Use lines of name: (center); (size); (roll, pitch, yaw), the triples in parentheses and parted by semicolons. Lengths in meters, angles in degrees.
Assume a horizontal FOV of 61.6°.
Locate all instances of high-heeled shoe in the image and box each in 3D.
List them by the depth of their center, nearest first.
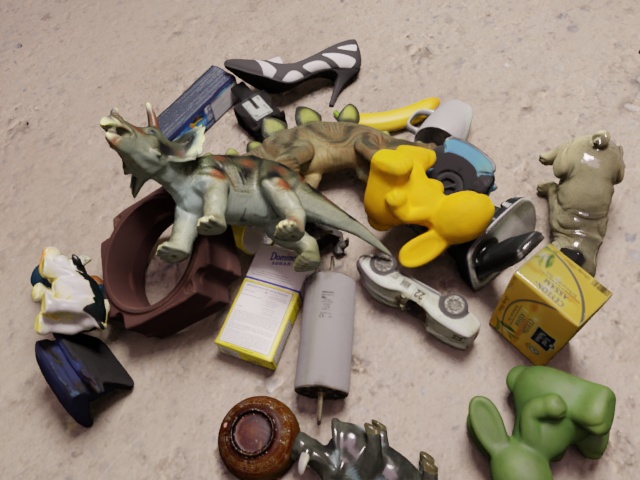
high-heeled shoe: (-0.045, -0.345, 1.017); (0.249, 0.086, 0.145); (16, 83, -11)

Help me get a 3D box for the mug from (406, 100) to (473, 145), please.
mug: (0.211, -0.196, 0.932); (0.110, 0.080, 0.107); (24, 55, 22)

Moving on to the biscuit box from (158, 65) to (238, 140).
biscuit box: (-0.240, -0.237, 1.013); (0.063, 0.059, 0.202); (32, 68, 20)

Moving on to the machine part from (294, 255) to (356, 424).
machine part: (0.009, 0.134, 0.763); (0.079, 0.079, 0.243); (3, 62, 8)

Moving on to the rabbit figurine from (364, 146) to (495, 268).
rabbit figurine: (0.150, -0.040, 0.750); (0.173, 0.122, 0.162); (20, 105, 22)

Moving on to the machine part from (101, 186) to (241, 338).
machine part: (-0.230, 0.028, 0.806); (0.201, 0.087, 0.201); (-26, 61, 17)

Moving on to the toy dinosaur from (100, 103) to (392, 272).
toy dinosaur: (-0.099, -0.064, 0.738); (0.405, 0.131, 0.192); (10, 54, -28)

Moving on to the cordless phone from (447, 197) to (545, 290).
cordless phone: (0.269, -0.007, 0.749); (0.146, 0.184, 0.089); (-40, 88, -14)

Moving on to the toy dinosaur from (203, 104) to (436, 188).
toy dinosaur: (-0.028, -0.141, 0.895); (0.472, 0.104, 0.199); (-3, 39, -2)

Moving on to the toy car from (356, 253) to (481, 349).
toy car: (0.136, 0.085, 0.778); (0.202, 0.073, 0.056); (30, 68, 21)

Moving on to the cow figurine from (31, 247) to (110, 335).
cow figurine: (-0.355, 0.067, 0.770); (0.098, 0.068, 0.167); (12, 26, -34)

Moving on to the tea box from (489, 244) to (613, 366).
tea box: (0.293, 0.091, 0.702); (0.068, 0.169, 0.098); (-36, 62, -15)

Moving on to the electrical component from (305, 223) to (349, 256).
electrical component: (-0.002, -0.002, 0.836); (0.078, 0.102, 0.045); (-32, 60, 20)

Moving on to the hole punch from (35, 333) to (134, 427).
hole punch: (-0.345, 0.192, 0.755); (0.092, 0.115, 0.142); (-42, 64, -7)

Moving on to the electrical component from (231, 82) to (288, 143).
electrical component: (-0.123, -0.242, 1.009); (0.075, 0.047, 0.119); (-37, 63, -14)

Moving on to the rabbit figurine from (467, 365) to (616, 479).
rabbit figurine: (0.256, 0.239, 0.650); (0.159, 0.121, 0.170); (25, 64, 26)

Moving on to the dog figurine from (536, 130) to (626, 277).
dog figurine: (0.379, -0.039, 0.771); (0.121, 0.172, 0.190); (2, 53, 20)

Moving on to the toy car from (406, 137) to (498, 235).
toy car: (0.210, -0.071, 0.838); (0.109, 0.103, 0.161); (40, 113, 29)

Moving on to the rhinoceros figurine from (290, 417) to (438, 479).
rhinoceros figurine: (0.057, 0.286, 0.676); (0.190, 0.073, 0.112); (23, 85, 10)

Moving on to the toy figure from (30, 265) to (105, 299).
toy figure: (-0.382, 0.077, 0.853); (0.155, 0.064, 0.058); (19, 27, 11)
